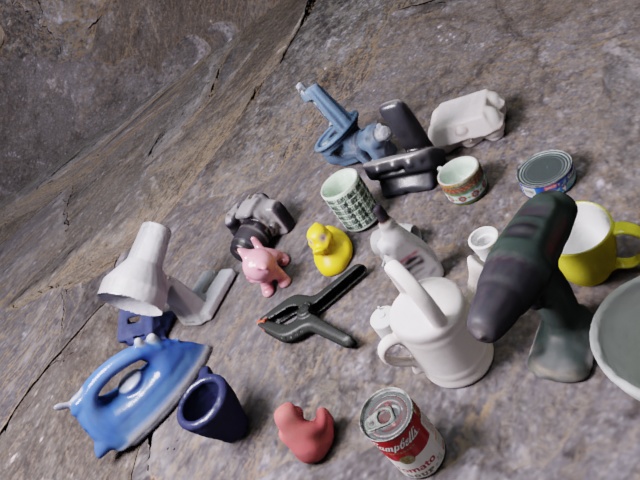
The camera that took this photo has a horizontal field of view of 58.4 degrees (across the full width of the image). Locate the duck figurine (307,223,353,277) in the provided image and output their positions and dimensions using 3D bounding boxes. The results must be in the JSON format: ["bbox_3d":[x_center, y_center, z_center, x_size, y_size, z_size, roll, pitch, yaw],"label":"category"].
[{"bbox_3d":[0.010,0.004,1.046,0.077,0.086,0.104,-20,37,23],"label":"duck figurine"}]

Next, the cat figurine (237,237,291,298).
[{"bbox_3d":[-0.111,0.042,1.080,0.067,0.118,0.127,-29,35,11],"label":"cat figurine"}]

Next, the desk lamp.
[{"bbox_3d":[-0.301,0.080,1.120,0.117,0.214,0.203,-6,44,37],"label":"desk lamp"}]

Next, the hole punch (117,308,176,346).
[{"bbox_3d":[-0.368,0.169,1.185,0.108,0.091,0.101,-16,39,28],"label":"hole punch"}]

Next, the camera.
[{"bbox_3d":[-0.150,-0.024,1.210,0.142,0.101,0.137,-4,46,39],"label":"camera"}]

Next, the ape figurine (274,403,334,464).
[{"bbox_3d":[-0.027,0.254,0.776,0.077,0.092,0.076,-18,39,27],"label":"ape figurine"}]

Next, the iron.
[{"bbox_3d":[-0.328,0.246,1.012,0.258,0.142,0.118,-45,35,-12],"label":"iron"}]

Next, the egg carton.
[{"bbox_3d":[0.279,-0.224,1.090,0.150,0.070,0.107,-12,41,32],"label":"egg carton"}]

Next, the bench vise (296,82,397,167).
[{"bbox_3d":[0.055,-0.246,1.182,0.206,0.220,0.121,-8,44,36],"label":"bench vise"}]

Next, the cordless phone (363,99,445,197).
[{"bbox_3d":[0.136,-0.177,1.058,0.147,0.186,0.094,-12,41,32],"label":"cordless phone"}]

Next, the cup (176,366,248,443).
[{"bbox_3d":[-0.157,0.259,0.884,0.091,0.095,0.117,-30,34,10],"label":"cup"}]

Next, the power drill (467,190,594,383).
[{"bbox_3d":[0.248,0.066,0.646,0.075,0.209,0.230,0,48,42],"label":"power drill"}]

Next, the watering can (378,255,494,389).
[{"bbox_3d":[0.144,0.089,0.725,0.173,0.195,0.100,-49,36,-17],"label":"watering can"}]

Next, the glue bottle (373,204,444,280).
[{"bbox_3d":[0.121,0.011,0.858,0.078,0.174,0.037,-37,34,0],"label":"glue bottle"}]

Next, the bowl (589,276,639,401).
[{"bbox_3d":[0.376,0.114,0.595,0.167,0.075,0.167,-24,36,19],"label":"bowl"}]
